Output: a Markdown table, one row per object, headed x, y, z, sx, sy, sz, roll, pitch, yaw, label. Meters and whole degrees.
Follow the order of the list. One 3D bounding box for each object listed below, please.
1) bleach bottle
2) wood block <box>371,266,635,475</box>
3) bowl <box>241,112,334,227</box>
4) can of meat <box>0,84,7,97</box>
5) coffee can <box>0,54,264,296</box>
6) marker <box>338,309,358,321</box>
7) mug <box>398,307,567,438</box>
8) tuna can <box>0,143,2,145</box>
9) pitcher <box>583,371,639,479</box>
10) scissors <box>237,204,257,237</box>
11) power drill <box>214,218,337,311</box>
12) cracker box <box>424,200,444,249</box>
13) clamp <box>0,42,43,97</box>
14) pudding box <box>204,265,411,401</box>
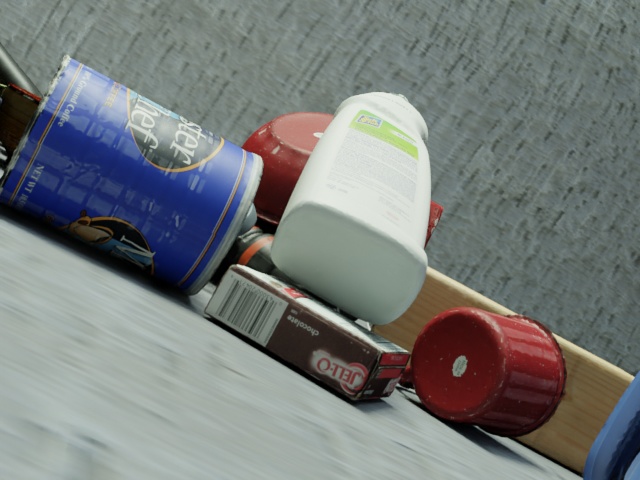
| x | y | z | sx | sy | sz | roll | pitch | yaw | label |
| --- | --- | --- | --- | --- | --- | --- | --- | --- | --- |
| 0.042 | -0.044 | 0.778 | 0.102 | 0.068 | 0.250 | 29 | 32 | -3 | bleach bottle |
| 0.145 | 0.102 | 0.893 | 0.206 | 0.091 | 0.090 | 28 | 2 | 3 | wood block |
| -0.001 | -0.065 | 0.896 | 0.162 | 0.055 | 0.162 | 8 | 29 | -4 | bowl |
| -0.310 | -0.119 | 0.873 | 0.084 | 0.057 | 0.102 | 25 | 2 | -13 | can of meat |
| -0.122 | -0.040 | 0.682 | 0.140 | 0.103 | 0.103 | 27 | 2 | -15 | coffee can |
| 0.019 | 0.068 | 1.151 | 0.020 | 0.020 | 0.121 | 27 | 2 | -17 | marker |
| 0.109 | 0.095 | 0.779 | 0.117 | 0.093 | 0.081 | -10 | -18 | 36 | mug |
| -0.285 | -0.100 | 1.064 | 0.086 | 0.034 | 0.086 | 28 | 2 | -1 | tuna can |
| 0.271 | 0.092 | 0.631 | 0.145 | 0.243 | 0.149 | 30 | 9 | 23 | pitcher |
| -0.082 | -0.043 | 0.851 | 0.096 | 0.016 | 0.201 | -5 | 30 | 17 | scissors |
| -0.006 | 0.001 | 0.892 | 0.187 | 0.057 | 0.185 | -14 | 40 | -43 | power drill |
| 0.030 | -0.011 | 1.254 | 0.213 | 0.164 | 0.072 | 27 | 0 | -41 | cracker box |
| -0.254 | -0.118 | 1.013 | 0.120 | 0.039 | 0.171 | 12 | 41 | -52 | clamp |
| -0.005 | 0.059 | 0.672 | 0.114 | 0.039 | 0.090 | 30 | 1 | 18 | pudding box |
